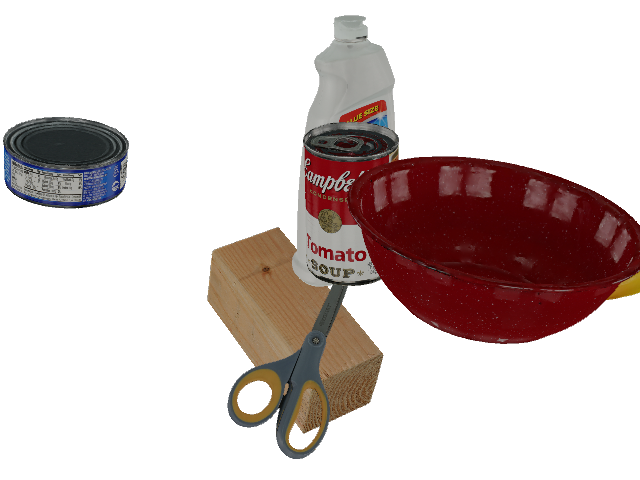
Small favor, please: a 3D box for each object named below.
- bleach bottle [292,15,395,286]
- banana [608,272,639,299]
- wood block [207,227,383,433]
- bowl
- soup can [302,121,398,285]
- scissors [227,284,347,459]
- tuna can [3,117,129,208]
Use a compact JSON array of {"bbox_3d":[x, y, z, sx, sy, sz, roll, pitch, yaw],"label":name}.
[{"bbox_3d":[0.022,-0.086,1.019,0.102,0.251,0.068,-9,24,-19],"label":"bleach bottle"},{"bbox_3d":[0.279,0.008,0.735,0.198,0.037,0.069,-3,35,0],"label":"banana"},{"bbox_3d":[-0.032,0.093,1.162,0.090,0.090,0.206,-20,52,-27],"label":"wood block"},{"bbox_3d":[0.091,0.009,0.579,0.162,0.055,0.162,6,26,-3],"label":"bowl"},{"bbox_3d":[0.022,-0.027,0.775,0.068,0.102,0.068,0,27,0],"label":"soup can"},{"bbox_3d":[-0.025,0.093,0.935,0.096,0.201,0.016,11,-33,-6],"label":"scissors"},{"bbox_3d":[-0.179,-0.055,0.751,0.086,0.034,0.086,6,28,-4],"label":"tuna can"}]
